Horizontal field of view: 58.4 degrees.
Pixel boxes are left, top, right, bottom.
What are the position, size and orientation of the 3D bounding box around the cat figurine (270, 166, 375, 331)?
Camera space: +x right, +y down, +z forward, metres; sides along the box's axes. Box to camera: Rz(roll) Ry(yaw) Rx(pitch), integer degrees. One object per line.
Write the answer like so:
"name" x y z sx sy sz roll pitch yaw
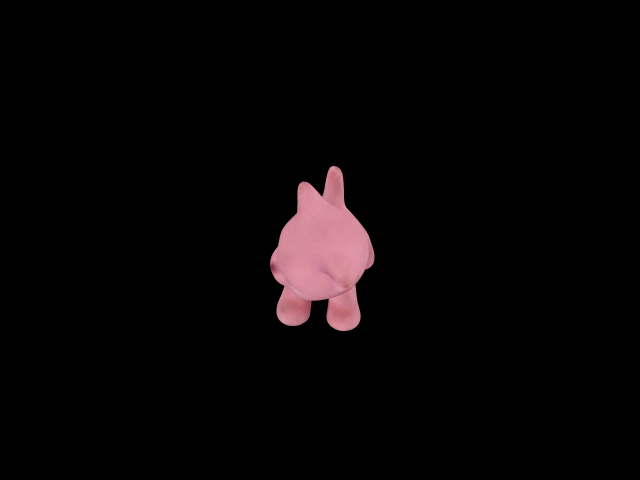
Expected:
"cat figurine" 0.004 0.001 0.400 0.067 0.118 0.128 6 43 7
